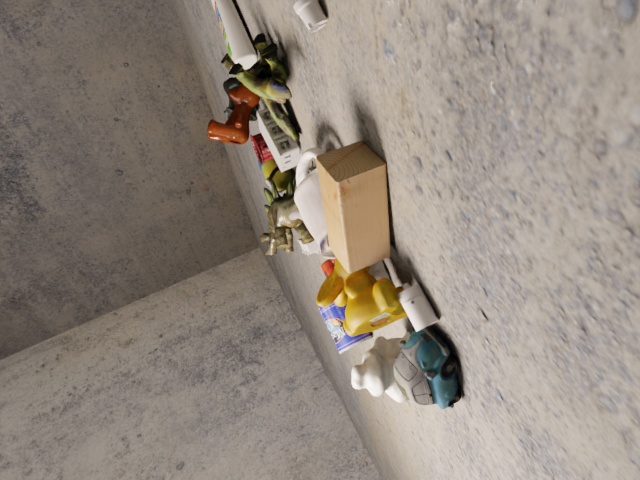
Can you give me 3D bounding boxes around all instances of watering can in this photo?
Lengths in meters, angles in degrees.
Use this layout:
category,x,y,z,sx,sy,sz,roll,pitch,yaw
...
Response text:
category,x,y,z,sx,sy,sz,roll,pitch,yaw
watering can,0.003,-0.057,1.132,0.227,0.105,0.341,63,161,18

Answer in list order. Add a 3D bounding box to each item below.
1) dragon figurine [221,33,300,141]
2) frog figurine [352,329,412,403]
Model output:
category,x,y,z,sx,sy,sz,roll,pitch,yaw
dragon figurine,-0.101,-0.333,1.204,0.238,0.122,0.419,53,-176,-44
frog figurine,0.139,0.267,1.041,0.122,0.160,0.137,174,73,-80
